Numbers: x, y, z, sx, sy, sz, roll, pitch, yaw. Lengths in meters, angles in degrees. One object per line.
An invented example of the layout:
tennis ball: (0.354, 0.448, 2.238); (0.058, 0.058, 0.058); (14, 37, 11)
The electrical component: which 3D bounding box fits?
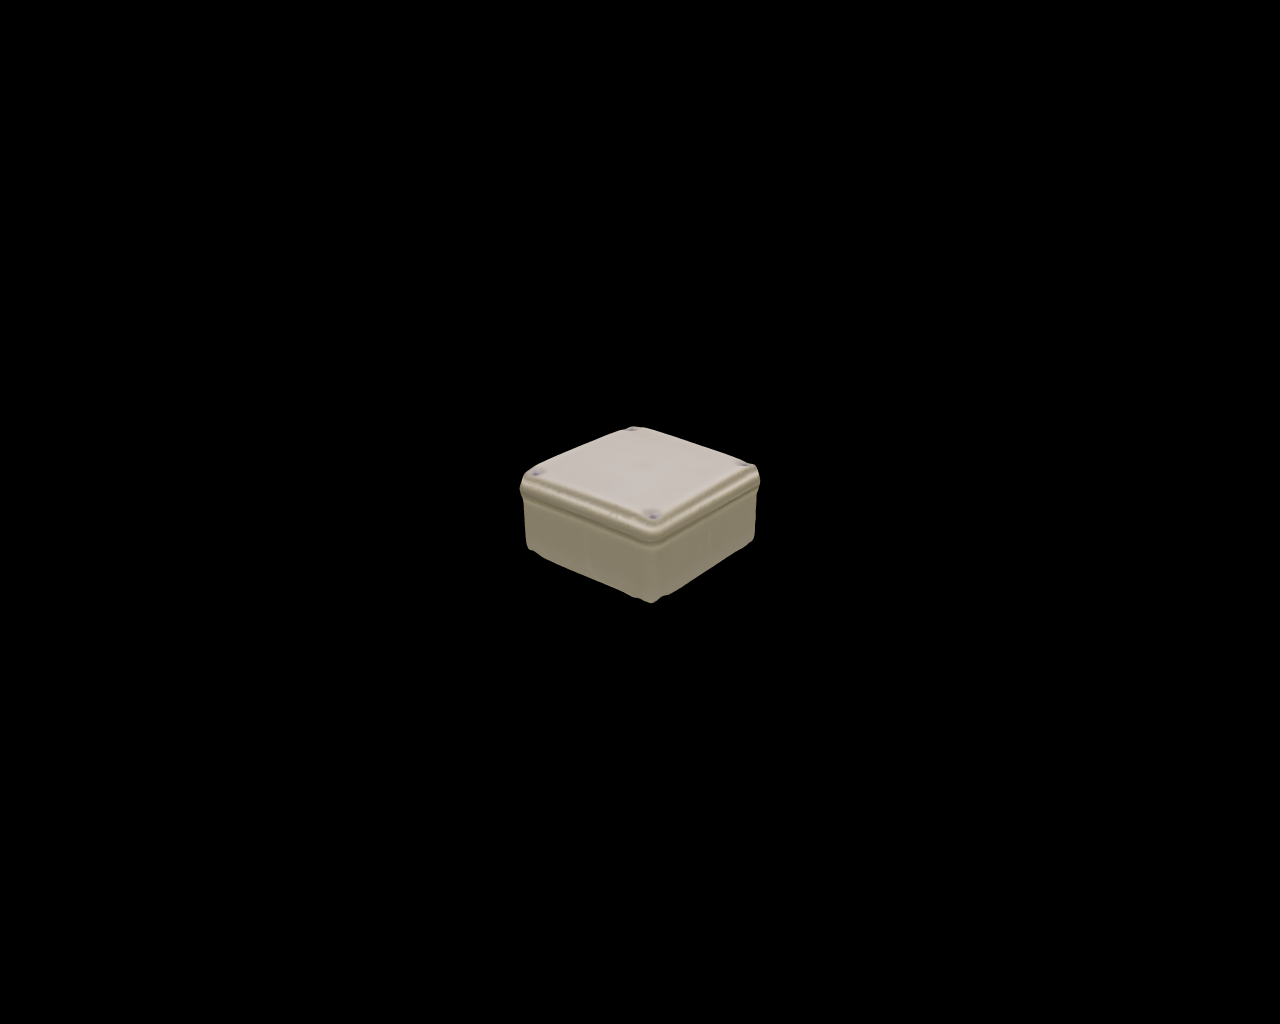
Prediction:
electrical component: (0.001, -0.003, 0.650); (0.109, 0.056, 0.109); (21, 33, 36)
